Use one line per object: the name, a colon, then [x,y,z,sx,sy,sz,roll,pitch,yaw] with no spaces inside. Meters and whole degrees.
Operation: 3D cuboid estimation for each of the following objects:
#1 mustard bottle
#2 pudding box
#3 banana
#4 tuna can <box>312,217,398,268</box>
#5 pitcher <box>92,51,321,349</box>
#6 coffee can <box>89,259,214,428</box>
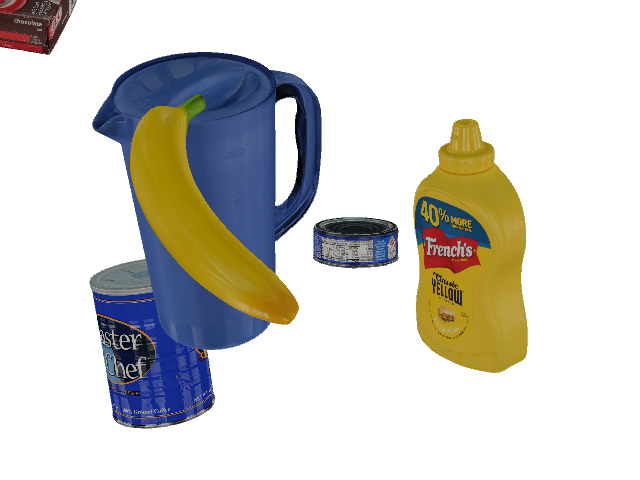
mustard bottle: [0.113,0.001,0.816,0.058,0.192,0.096,-21,29,-32]
pudding box: [-0.252,-0.198,0.874,0.090,0.039,0.113,9,36,-3]
banana: [-0.078,-0.024,0.675,0.069,0.198,0.037,-16,-33,-15]
tuna can: [0.035,0.001,1.064,0.086,0.034,0.086,0,13,0]
pitcher: [-0.088,-0.032,0.918,0.149,0.243,0.144,11,36,19]
coffee can: [-0.162,0.097,1.039,0.103,0.140,0.103,-6,14,1]
